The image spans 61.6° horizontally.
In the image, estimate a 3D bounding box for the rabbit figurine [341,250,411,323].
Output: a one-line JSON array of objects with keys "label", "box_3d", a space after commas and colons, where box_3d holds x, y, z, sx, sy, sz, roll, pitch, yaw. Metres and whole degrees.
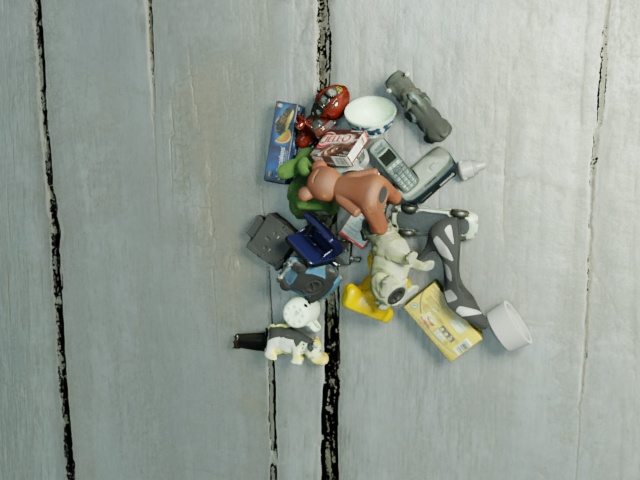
[{"label": "rabbit figurine", "box_3d": [0.141, 0.101, 1.287, 0.163, 0.121, 0.173, 16, 81, 13]}]

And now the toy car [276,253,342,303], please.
[{"label": "toy car", "box_3d": [-0.034, 0.080, 1.337, 0.161, 0.103, 0.109, 20, 120, -30]}]

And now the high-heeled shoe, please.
[{"label": "high-heeled shoe", "box_3d": [0.324, 0.071, 1.197, 0.249, 0.086, 0.145, 47, 117, 6]}]

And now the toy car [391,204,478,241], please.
[{"label": "toy car", "box_3d": [0.267, -0.042, 1.262, 0.202, 0.056, 0.073, 7, 104, 18]}]

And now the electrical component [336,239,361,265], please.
[{"label": "electrical component", "box_3d": [0.058, 0.029, 1.349, 0.094, 0.021, 0.063, 7, 97, 19]}]

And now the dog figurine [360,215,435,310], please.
[{"label": "dog figurine", "box_3d": [0.139, 0.045, 1.231, 0.172, 0.121, 0.191, -48, 47, 2]}]

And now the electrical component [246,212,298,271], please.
[{"label": "electrical component", "box_3d": [-0.123, -0.004, 1.384, 0.134, 0.058, 0.115, 37, 102, 10]}]

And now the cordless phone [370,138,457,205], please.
[{"label": "cordless phone", "box_3d": [0.216, -0.186, 1.253, 0.146, 0.088, 0.184, -42, 75, 17]}]

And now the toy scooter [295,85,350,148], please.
[{"label": "toy scooter", "box_3d": [-0.004, -0.297, 1.280, 0.075, 0.135, 0.184, 42, 104, 11]}]

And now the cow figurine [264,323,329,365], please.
[{"label": "cow figurine", "box_3d": [-0.056, 0.266, 1.376, 0.167, 0.068, 0.098, 9, 91, 0]}]

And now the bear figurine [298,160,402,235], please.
[{"label": "bear figurine", "box_3d": [0.061, -0.100, 1.196, 0.196, 0.131, 0.120, 10, 67, 34]}]

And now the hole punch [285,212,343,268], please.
[{"label": "hole punch", "box_3d": [-0.003, -0.004, 1.296, 0.142, 0.115, 0.092, 43, 114, 22]}]

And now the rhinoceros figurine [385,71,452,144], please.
[{"label": "rhinoceros figurine", "box_3d": [0.221, -0.299, 1.224, 0.073, 0.112, 0.190, -39, 91, 19]}]

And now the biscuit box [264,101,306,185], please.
[{"label": "biscuit box", "box_3d": [-0.089, -0.241, 1.350, 0.063, 0.059, 0.202, 12, 99, 16]}]

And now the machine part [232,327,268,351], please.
[{"label": "machine part", "box_3d": [-0.165, 0.271, 1.433, 0.139, 0.039, 0.084, -4, 102, 15]}]

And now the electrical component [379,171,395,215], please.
[{"label": "electrical component", "box_3d": [0.136, -0.115, 1.300, 0.078, 0.045, 0.102, 21, 101, 16]}]

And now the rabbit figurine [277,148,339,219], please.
[{"label": "rabbit figurine", "box_3d": [-0.039, -0.147, 1.311, 0.121, 0.159, 0.170, -8, 77, 27]}]

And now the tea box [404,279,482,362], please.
[{"label": "tea box", "box_3d": [0.291, 0.187, 1.268, 0.098, 0.068, 0.169, -40, 82, 16]}]

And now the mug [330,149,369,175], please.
[{"label": "mug", "box_3d": [0.067, -0.185, 1.281, 0.109, 0.080, 0.107, -44, 45, 35]}]
